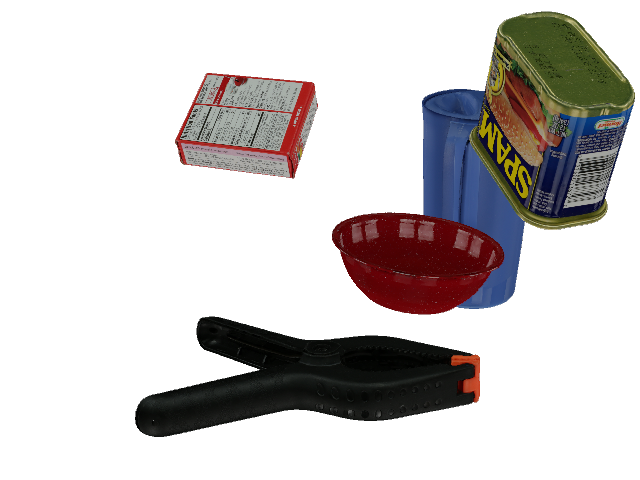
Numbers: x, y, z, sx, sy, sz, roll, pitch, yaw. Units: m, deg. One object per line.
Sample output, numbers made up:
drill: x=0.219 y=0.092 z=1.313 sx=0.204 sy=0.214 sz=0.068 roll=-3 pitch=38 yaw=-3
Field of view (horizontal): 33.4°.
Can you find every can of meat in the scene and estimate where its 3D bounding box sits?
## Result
can of meat: x=0.133 y=-0.071 z=0.618 sx=0.057 sy=0.084 sz=0.102 roll=-9 pitch=45 yaw=-15

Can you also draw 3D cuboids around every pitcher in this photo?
pitcher: x=0.175 y=-0.045 z=1.228 sx=0.149 sy=0.243 sz=0.145 roll=-9 pitch=24 yaw=-21

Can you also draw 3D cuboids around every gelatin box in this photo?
gelatin box: x=-0.053 y=-0.085 z=0.786 sx=0.089 sy=0.073 sz=0.030 roll=7 pitch=-36 yaw=14

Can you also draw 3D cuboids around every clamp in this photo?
clamp: x=-0.004 y=0.083 z=0.697 sx=0.210 sy=0.036 sz=0.164 roll=-1 pitch=16 yaw=1

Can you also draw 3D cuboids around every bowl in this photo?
bowl: x=0.088 y=0.026 z=1.002 sx=0.162 sy=0.055 sz=0.162 roll=5 pitch=21 yaw=-2
